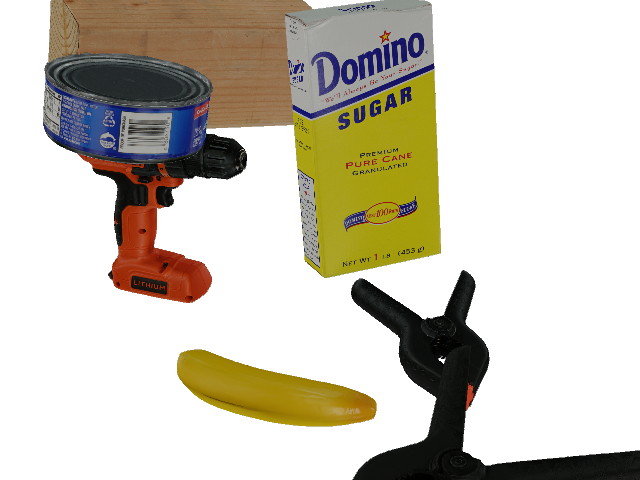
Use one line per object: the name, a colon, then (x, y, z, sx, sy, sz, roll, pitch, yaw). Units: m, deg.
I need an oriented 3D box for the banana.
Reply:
banana: (-0.051, 0.112, 0.833, 0.198, 0.037, 0.069, 12, 22, 40)

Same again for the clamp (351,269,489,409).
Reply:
clamp: (0.112, 0.082, 0.963, 0.120, 0.039, 0.171, -15, 43, -15)

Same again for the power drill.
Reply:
power drill: (-0.155, -0.031, 1.086, 0.185, 0.188, 0.057, 10, 30, 21)

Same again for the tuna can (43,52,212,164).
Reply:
tuna can: (-0.100, -0.070, 0.555, 0.086, 0.034, 0.086, 8, 24, -4)

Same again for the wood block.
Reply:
wood block: (-0.107, -0.148, 0.864, 0.205, 0.091, 0.090, -5, 33, -26)

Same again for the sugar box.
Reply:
sugar box: (0.031, -0.070, 0.724, 0.093, 0.176, 0.048, -12, 24, -18)

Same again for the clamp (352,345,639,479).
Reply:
clamp: (0.080, 0.141, 0.657, 0.209, 0.036, 0.165, -23, 37, -28)
